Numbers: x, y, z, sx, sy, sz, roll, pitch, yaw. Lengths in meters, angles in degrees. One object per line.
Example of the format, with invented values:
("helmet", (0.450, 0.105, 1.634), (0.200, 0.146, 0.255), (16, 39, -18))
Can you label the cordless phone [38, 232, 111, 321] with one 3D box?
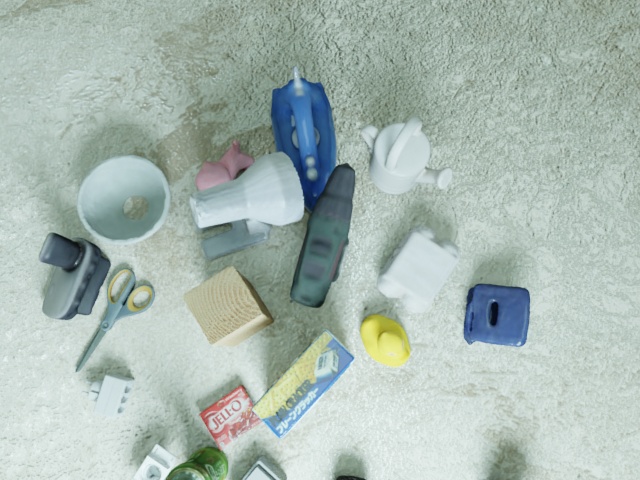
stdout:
("cordless phone", (-0.443, 0.059, 0.968), (0.094, 0.185, 0.148), (14, 80, 3))

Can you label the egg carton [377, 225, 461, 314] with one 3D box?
("egg carton", (0.176, 0.051, 1.026), (0.107, 0.069, 0.150), (33, 81, 6))

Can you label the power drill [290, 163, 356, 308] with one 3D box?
("power drill", (0.009, 0.003, 0.965), (0.075, 0.208, 0.230), (16, 80, 4))

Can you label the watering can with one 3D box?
("watering can", (0.150, -0.151, 1.001), (0.172, 0.194, 0.101), (14, 79, 3))

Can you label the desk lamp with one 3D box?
("desk lamp", (-0.128, -0.053, 0.973), (0.203, 0.213, 0.118), (-20, 80, -3))

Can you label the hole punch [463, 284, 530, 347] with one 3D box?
("hole punch", (0.306, 0.133, 0.999), (0.101, 0.091, 0.109), (8, 79, 2))

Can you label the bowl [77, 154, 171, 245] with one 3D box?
("bowl", (-0.347, -0.067, 1.047), (0.167, 0.075, 0.167), (0, 79, 0))

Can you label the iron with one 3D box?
("iron", (-0.024, -0.177, 1.033), (0.118, 0.141, 0.258), (-10, 79, -1))

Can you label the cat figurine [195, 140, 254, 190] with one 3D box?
("cat figurine", (-0.178, -0.124, 1.036), (0.067, 0.118, 0.128), (31, 81, 6))

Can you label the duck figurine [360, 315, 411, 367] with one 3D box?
("duck figurine", (0.116, 0.174, 0.994), (0.077, 0.086, 0.104), (-41, 82, -7))

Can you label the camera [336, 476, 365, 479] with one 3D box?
("camera", (0.062, 0.466, 0.931), (0.143, 0.101, 0.137), (9, 79, 2))
